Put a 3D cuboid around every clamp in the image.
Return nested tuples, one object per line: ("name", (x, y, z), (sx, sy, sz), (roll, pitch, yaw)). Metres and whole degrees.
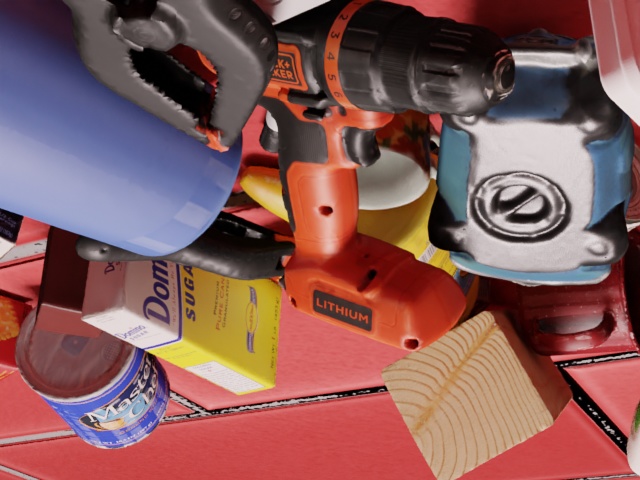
("clamp", (-0.083, -0.106, 0.457), (0.164, 0.036, 0.210), (5, 154, 10))
("clamp", (-0.100, -0.009, 0.726), (0.171, 0.120, 0.039), (13, 114, -35))

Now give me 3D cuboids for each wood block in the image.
("wood block", (0.126, 0.111, 0.814), (0.091, 0.090, 0.206), (-32, 168, 13))

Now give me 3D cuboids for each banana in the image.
("banana", (0.013, 0.000, 0.772), (0.070, 0.037, 0.197), (-9, 150, 21))

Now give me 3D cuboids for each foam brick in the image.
("foam brick", (-0.182, 0.028, 0.803), (0.051, 0.078, 0.053), (11, 152, -18))

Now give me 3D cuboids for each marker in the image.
("marker", (-0.020, -0.087, 0.628), (0.020, 0.020, 0.121), (7, 152, -8))

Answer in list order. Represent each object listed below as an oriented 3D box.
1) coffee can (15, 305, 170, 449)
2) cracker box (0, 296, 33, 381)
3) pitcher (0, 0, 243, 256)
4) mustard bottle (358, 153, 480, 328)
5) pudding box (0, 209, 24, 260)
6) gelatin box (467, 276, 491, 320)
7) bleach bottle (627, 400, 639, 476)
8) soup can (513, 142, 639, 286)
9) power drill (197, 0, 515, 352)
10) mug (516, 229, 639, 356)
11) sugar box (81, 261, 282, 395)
("coffee can", (-0.197, 0.116, 0.946), (0.103, 0.103, 0.140), (0, 153, 6))
("cracker box", (-0.384, 0.075, 0.922), (0.213, 0.072, 0.164), (25, 145, -34))
("pitcher", (-0.166, -0.079, 0.559), (0.145, 0.149, 0.242), (-39, 138, 24))
("mustard bottle", (0.071, 0.020, 0.747), (0.058, 0.096, 0.191), (27, 166, 30))
("pudding box", (-0.226, -0.047, 0.629), (0.113, 0.090, 0.039), (35, 128, -30))
("gelatin box", (0.088, 0.052, 0.871), (0.073, 0.030, 0.089), (10, 151, -13))
("bleach bottle", (0.275, 0.053, 0.740), (0.068, 0.102, 0.251), (16, 125, 18))
("soup can", (0.158, -0.020, 0.687), (0.068, 0.068, 0.102), (15, 149, -22))
("power drill", (0.026, -0.036, 0.547), (0.185, 0.057, 0.187), (19, 133, 40))
("mug", (0.190, 0.048, 0.772), (0.082, 0.117, 0.093), (-8, 113, 30))
("sugar box", (-0.099, 0.046, 0.813), (0.048, 0.093, 0.176), (-15, 148, 30))
